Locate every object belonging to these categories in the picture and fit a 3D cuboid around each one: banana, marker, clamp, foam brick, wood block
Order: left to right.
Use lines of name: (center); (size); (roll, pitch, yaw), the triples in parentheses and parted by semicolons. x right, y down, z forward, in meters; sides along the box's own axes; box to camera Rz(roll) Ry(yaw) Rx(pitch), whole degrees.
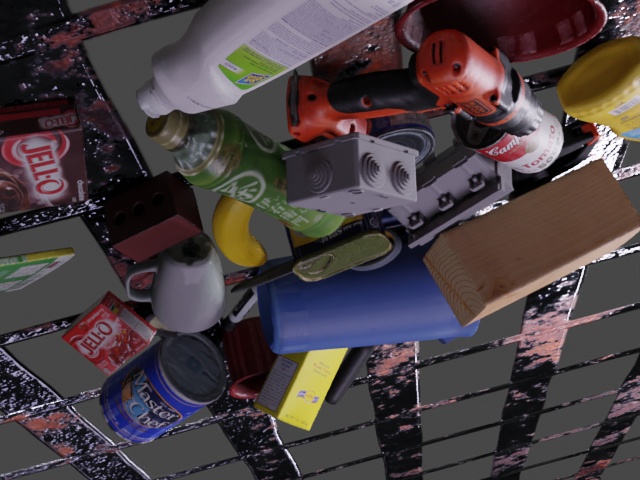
foam brick: (-0.161, -0.022, 1.029); (0.078, 0.053, 0.051); (-25, 153, 17)
marker: (-0.093, 0.081, 1.308); (0.020, 0.020, 0.121); (0, 150, -30)
banana: (-0.078, -0.015, 1.104); (0.069, 0.037, 0.198); (-8, 153, -14)
clamp: (0.082, 0.111, 1.403); (0.164, 0.036, 0.210); (-41, 161, -45)
wood block: (0.229, 0.003, 1.151); (0.205, 0.091, 0.090); (-25, 166, -16)
clamp: (0.237, -0.075, 1.160); (0.172, 0.039, 0.120); (-31, 163, 32)

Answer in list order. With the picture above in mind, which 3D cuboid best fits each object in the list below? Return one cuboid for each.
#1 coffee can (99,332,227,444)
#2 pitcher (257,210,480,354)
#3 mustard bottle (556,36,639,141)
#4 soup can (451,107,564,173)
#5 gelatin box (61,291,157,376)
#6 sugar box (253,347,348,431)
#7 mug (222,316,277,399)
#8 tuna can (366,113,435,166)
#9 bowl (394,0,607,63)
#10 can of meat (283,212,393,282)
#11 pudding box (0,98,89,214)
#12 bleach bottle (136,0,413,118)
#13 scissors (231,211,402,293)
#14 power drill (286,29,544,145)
coffee can: (-0.201, 0.188, 1.366); (0.102, 0.103, 0.141); (11, 143, -43)
pitcher: (0.054, 0.052, 1.225); (0.242, 0.149, 0.145); (-7, 167, -12)
mustard bottle: (0.323, -0.139, 1.054); (0.191, 0.058, 0.096); (13, 143, -44)
soup can: (0.182, -0.107, 1.029); (0.069, 0.068, 0.102); (-32, 150, 30)
gelatin box: (-0.243, 0.109, 1.226); (0.073, 0.030, 0.089); (43, 127, -15)
sugar box: (-0.009, 0.142, 1.321); (0.176, 0.048, 0.093); (-63, 149, -5)
mug: (-0.077, 0.155, 1.392); (0.093, 0.081, 0.117); (-19, 153, 8)
tuna can: (0.066, -0.096, 1.026); (0.086, 0.034, 0.086); (-12, 154, -6)
bowl: (0.138, -0.188, 0.826); (0.162, 0.055, 0.162); (0, 170, 0)
can of meat: (0.013, -0.016, 1.098); (0.102, 0.084, 0.057); (-23, 153, 14)
pudding box: (-0.245, -0.069, 0.903); (0.090, 0.039, 0.114); (-9, 153, -13)
bleach bottle: (-0.045, -0.164, 0.802); (0.251, 0.068, 0.102); (-27, 151, 27)
scissors: (-0.008, 0.001, 1.150); (0.202, 0.096, 0.016); (-8, 160, 25)
power drill: (0.080, -0.116, 0.909); (0.188, 0.057, 0.184); (-10, 162, 31)
